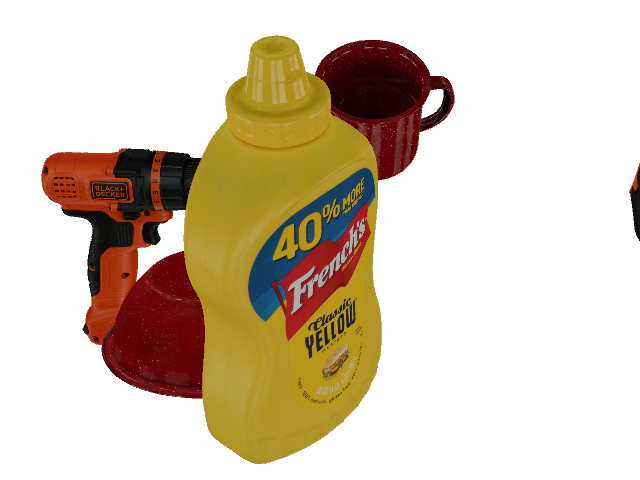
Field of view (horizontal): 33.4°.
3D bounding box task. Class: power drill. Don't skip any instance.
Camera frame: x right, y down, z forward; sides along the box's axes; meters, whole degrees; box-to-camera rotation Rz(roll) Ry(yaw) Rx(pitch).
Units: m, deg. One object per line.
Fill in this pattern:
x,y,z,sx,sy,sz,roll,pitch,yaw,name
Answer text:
-0.151,0.007,0.964,0.184,0.188,0.057,3,26,7,power drill

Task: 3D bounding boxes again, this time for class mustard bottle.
-0.014,0.002,0.457,0.058,0.192,0.096,29,48,34,mustard bottle

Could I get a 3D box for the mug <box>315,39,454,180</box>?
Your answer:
0.053,-0.106,0.880,0.117,0.093,0.081,-14,-35,-9,mug

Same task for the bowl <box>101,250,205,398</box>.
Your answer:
-0.075,0.047,0.752,0.162,0.055,0.162,-1,23,0,bowl

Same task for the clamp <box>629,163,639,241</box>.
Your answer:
0.271,0.008,0.696,0.120,0.039,0.171,-4,46,-22,clamp
